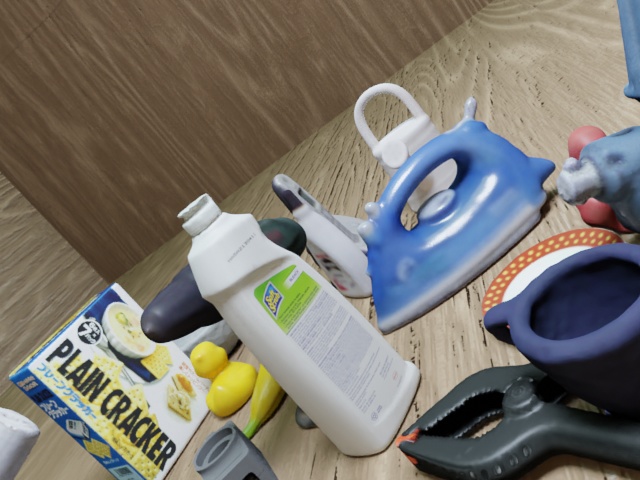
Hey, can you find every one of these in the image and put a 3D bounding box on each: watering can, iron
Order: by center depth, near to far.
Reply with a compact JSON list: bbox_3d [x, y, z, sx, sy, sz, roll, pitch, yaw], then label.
[{"bbox_3d":[0.125,-0.031,0.631,0.258,0.141,0.118,-41,15,-9],"label":"iron"},{"bbox_3d":[0.129,-0.143,0.851,0.101,0.194,0.172,-38,15,4],"label":"watering can"}]

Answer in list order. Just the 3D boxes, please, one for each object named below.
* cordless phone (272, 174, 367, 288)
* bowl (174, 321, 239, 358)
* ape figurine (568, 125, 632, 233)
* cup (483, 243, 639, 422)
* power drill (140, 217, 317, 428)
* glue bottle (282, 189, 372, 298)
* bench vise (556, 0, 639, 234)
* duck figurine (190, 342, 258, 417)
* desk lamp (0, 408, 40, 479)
[{"bbox_3d":[0.003,-0.037,0.853,0.094,0.185,0.147,-36,15,11],"label":"cordless phone"},{"bbox_3d":[-0.183,0.161,0.930,0.167,0.075,0.167,-36,15,12],"label":"bowl"},{"bbox_3d":[0.251,-0.060,0.510,0.078,0.092,0.076,-38,15,5],"label":"ape figurine"},{"bbox_3d":[0.163,0.067,0.338,0.117,0.095,0.092,-20,24,50],"label":"cup"},{"bbox_3d":[-0.047,0.082,0.573,0.075,0.208,0.230,-29,18,32],"label":"power drill"},{"bbox_3d":[0.007,0.003,0.750,0.037,0.173,0.078,-46,17,-26],"label":"glue bottle"},{"bbox_3d":[0.258,-0.119,0.415,0.208,0.220,0.121,-43,15,-15],"label":"bench vise"},{"bbox_3d":[-0.134,0.174,0.751,0.077,0.086,0.104,-39,15,1],"label":"duck figurine"},{"bbox_3d":[-0.303,0.286,0.571,0.203,0.214,0.117,-44,16,-18],"label":"desk lamp"}]
